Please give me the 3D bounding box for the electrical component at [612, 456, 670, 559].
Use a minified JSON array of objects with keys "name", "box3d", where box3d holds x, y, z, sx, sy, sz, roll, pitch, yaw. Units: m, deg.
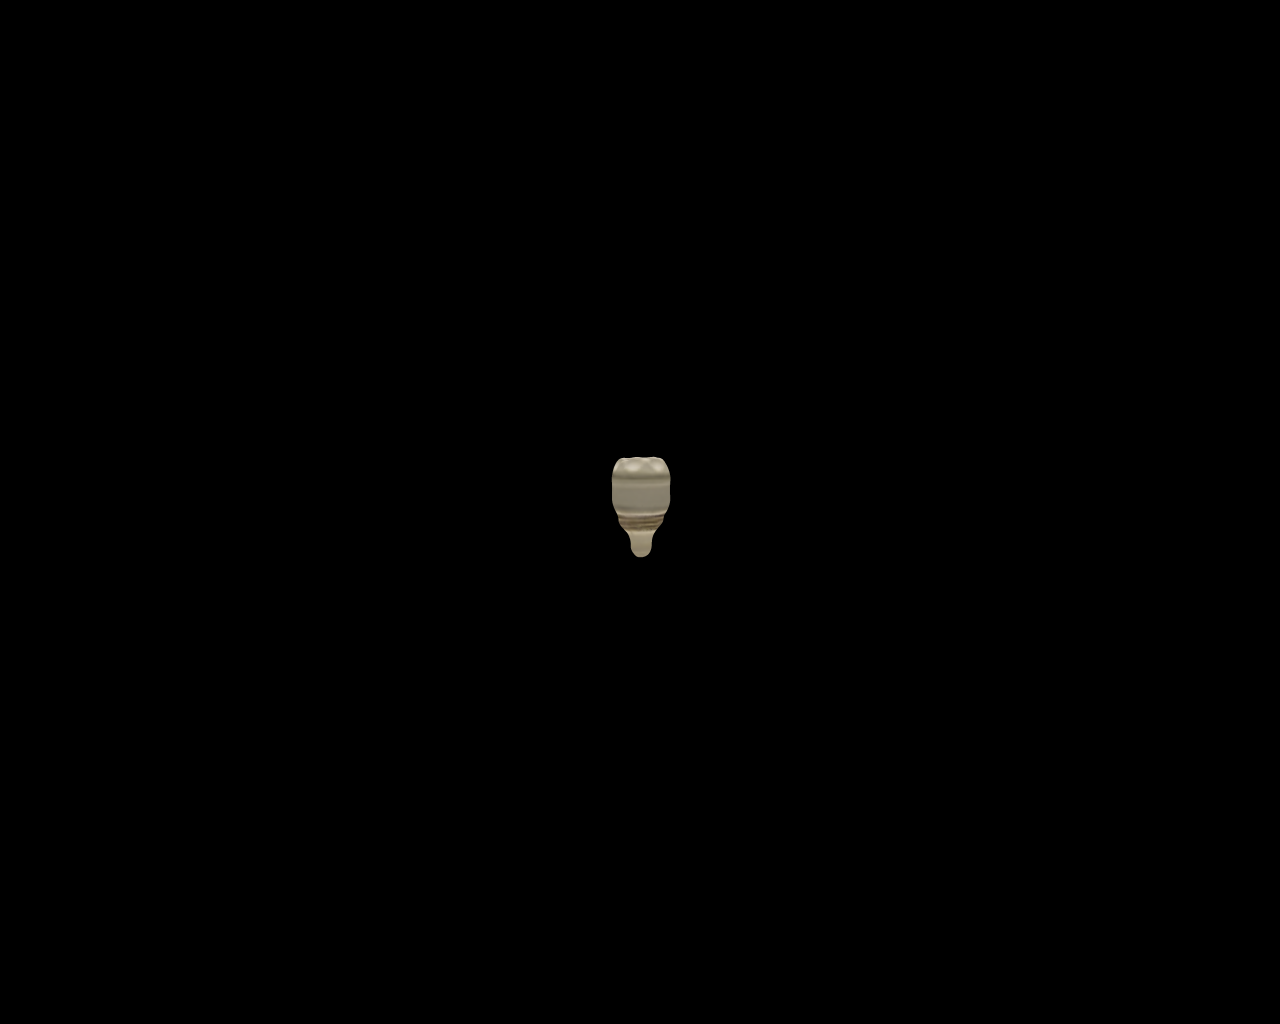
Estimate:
[{"name":"electrical component","box3d":[0.001,-0.003,0.650,0.035,0.061,0.035,0,5,0]}]
